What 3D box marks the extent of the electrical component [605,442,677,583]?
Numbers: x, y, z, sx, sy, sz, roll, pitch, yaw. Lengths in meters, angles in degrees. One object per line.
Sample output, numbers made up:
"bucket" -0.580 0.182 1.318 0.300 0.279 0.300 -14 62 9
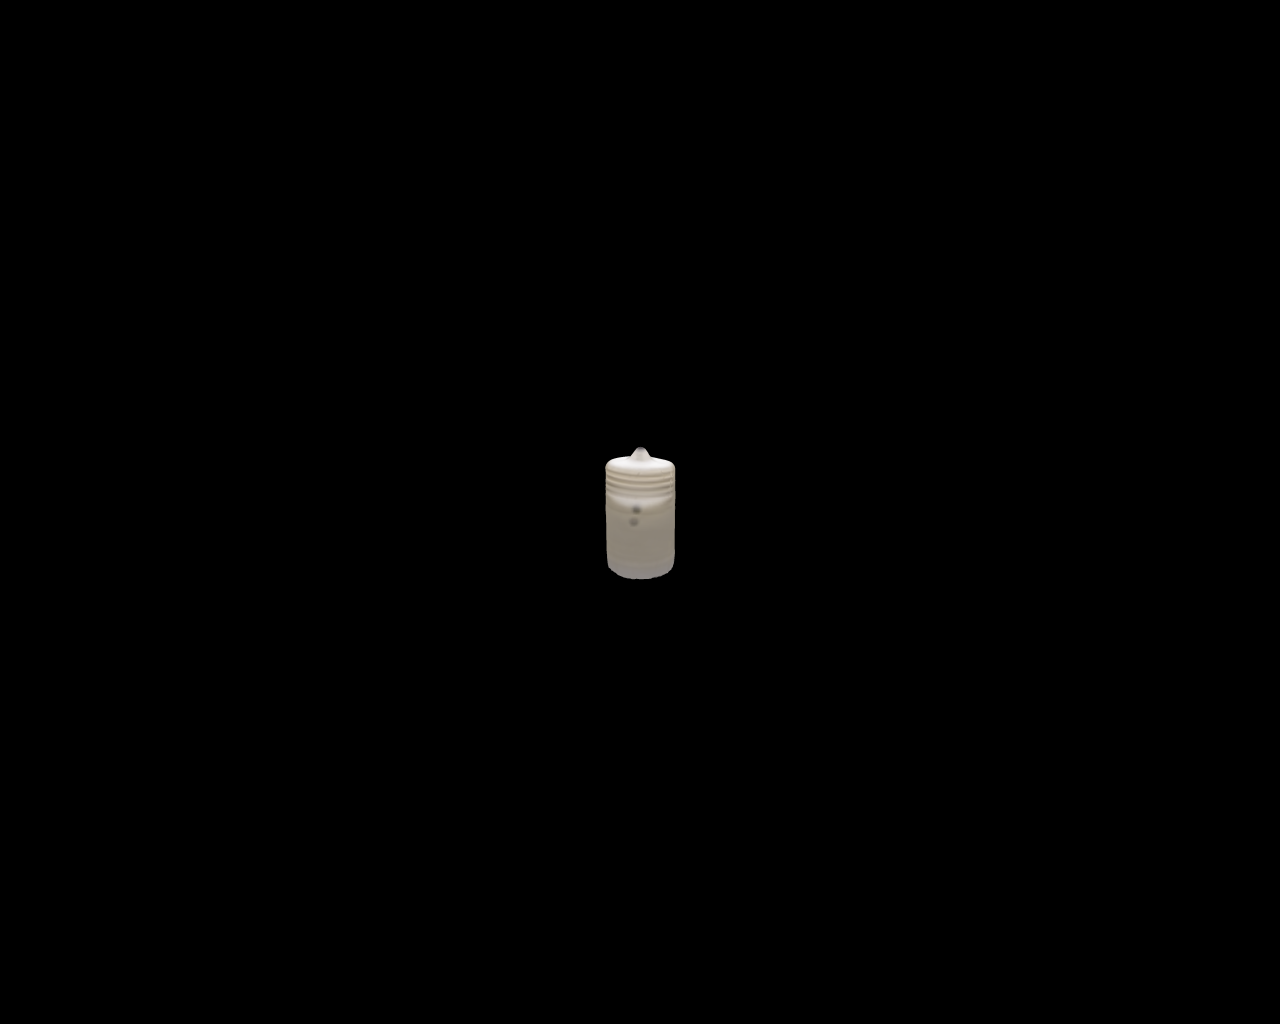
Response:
"electrical component" 0.001 -0.003 0.650 0.043 0.080 0.043 0 22 0
